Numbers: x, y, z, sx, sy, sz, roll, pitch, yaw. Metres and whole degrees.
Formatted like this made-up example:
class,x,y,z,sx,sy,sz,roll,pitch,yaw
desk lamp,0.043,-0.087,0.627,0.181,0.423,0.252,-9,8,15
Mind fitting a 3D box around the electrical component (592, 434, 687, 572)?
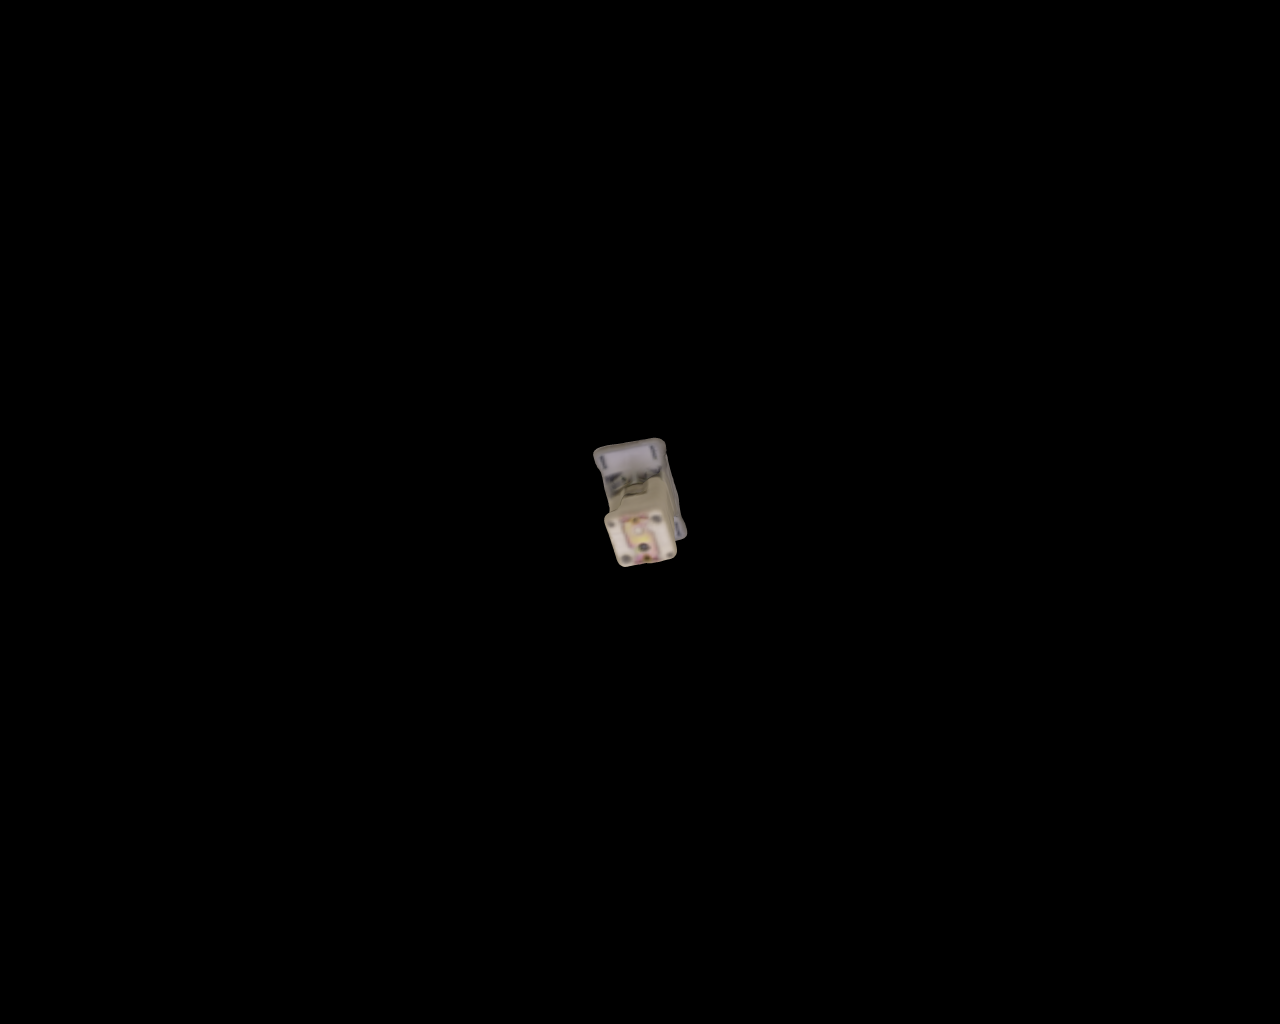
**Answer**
class,x,y,z,sx,sy,sz,roll,pitch,yaw
electrical component,0.001,-0.003,0.650,0.042,0.080,0.064,-11,39,9
